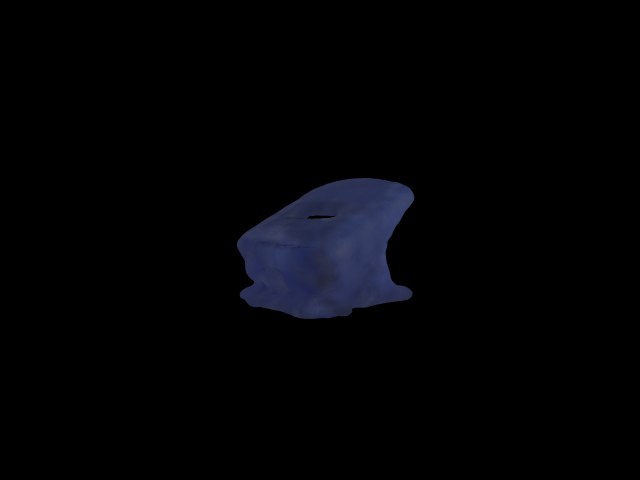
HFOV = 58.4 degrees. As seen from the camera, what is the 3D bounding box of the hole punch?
[{"bbox_3d":[0.004,0.001,0.400,0.101,0.091,0.108,-4,6,-43],"label":"hole punch"}]
